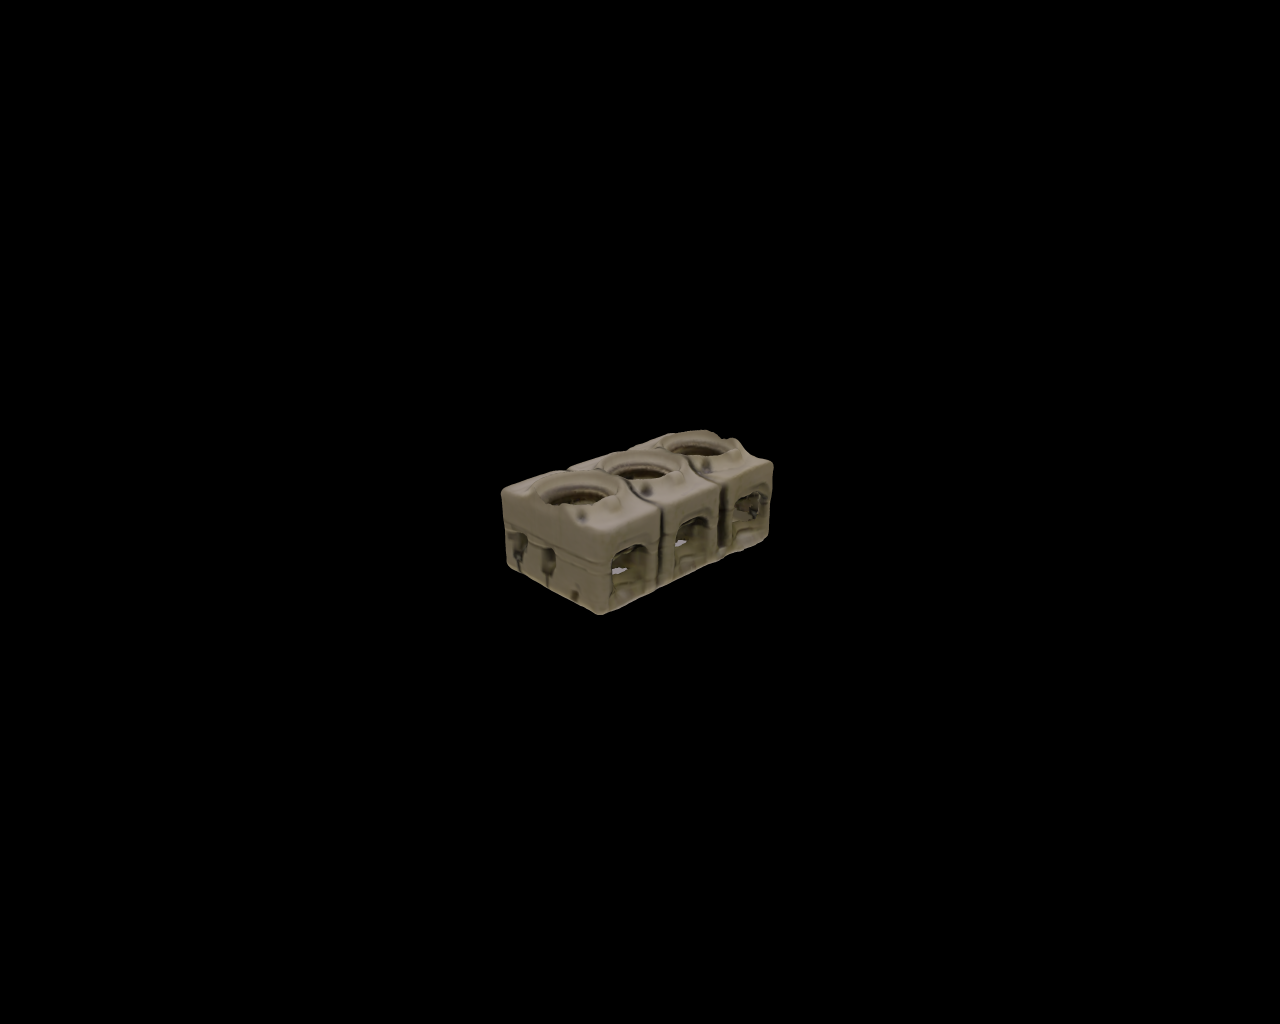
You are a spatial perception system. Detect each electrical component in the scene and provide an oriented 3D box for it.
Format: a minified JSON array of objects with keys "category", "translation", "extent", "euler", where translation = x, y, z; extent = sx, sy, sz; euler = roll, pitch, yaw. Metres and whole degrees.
[{"category":"electrical component","translation":[0.001,-0.003,0.650],"extent":[0.089,0.061,0.150],"euler":[22,32,40]}]
